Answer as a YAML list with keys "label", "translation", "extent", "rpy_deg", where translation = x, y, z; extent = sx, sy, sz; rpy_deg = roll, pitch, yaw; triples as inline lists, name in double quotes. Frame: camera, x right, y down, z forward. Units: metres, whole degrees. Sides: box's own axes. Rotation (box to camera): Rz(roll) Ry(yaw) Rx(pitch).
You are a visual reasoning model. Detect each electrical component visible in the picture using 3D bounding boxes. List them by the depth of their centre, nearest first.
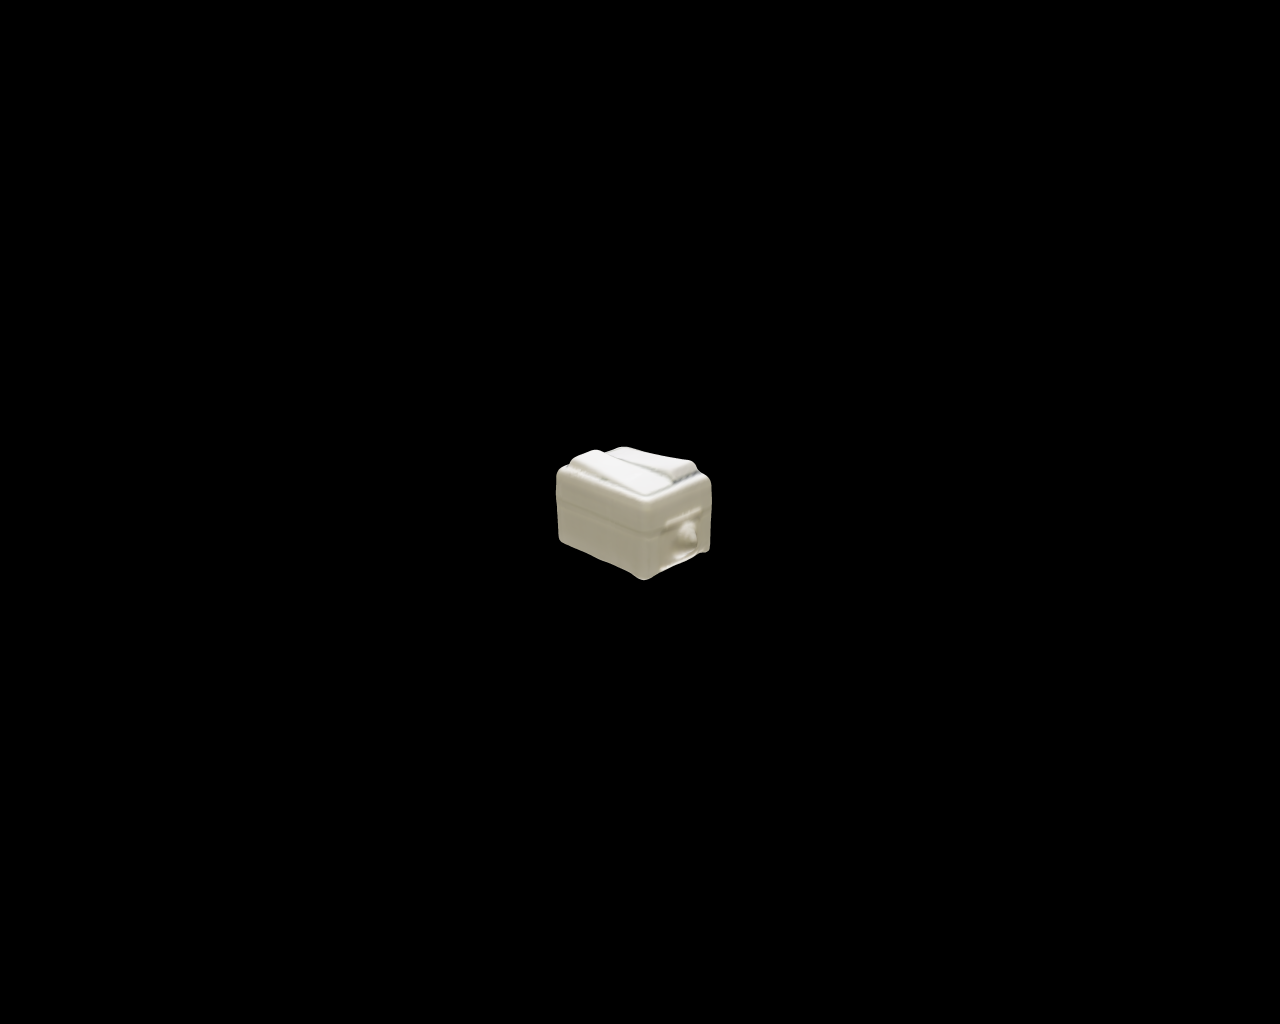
- label: "electrical component"
  translation: [0.001, -0.003, 0.650]
  extent: [0.062, 0.061, 0.096]
  rpy_deg: [-22, 32, -40]
